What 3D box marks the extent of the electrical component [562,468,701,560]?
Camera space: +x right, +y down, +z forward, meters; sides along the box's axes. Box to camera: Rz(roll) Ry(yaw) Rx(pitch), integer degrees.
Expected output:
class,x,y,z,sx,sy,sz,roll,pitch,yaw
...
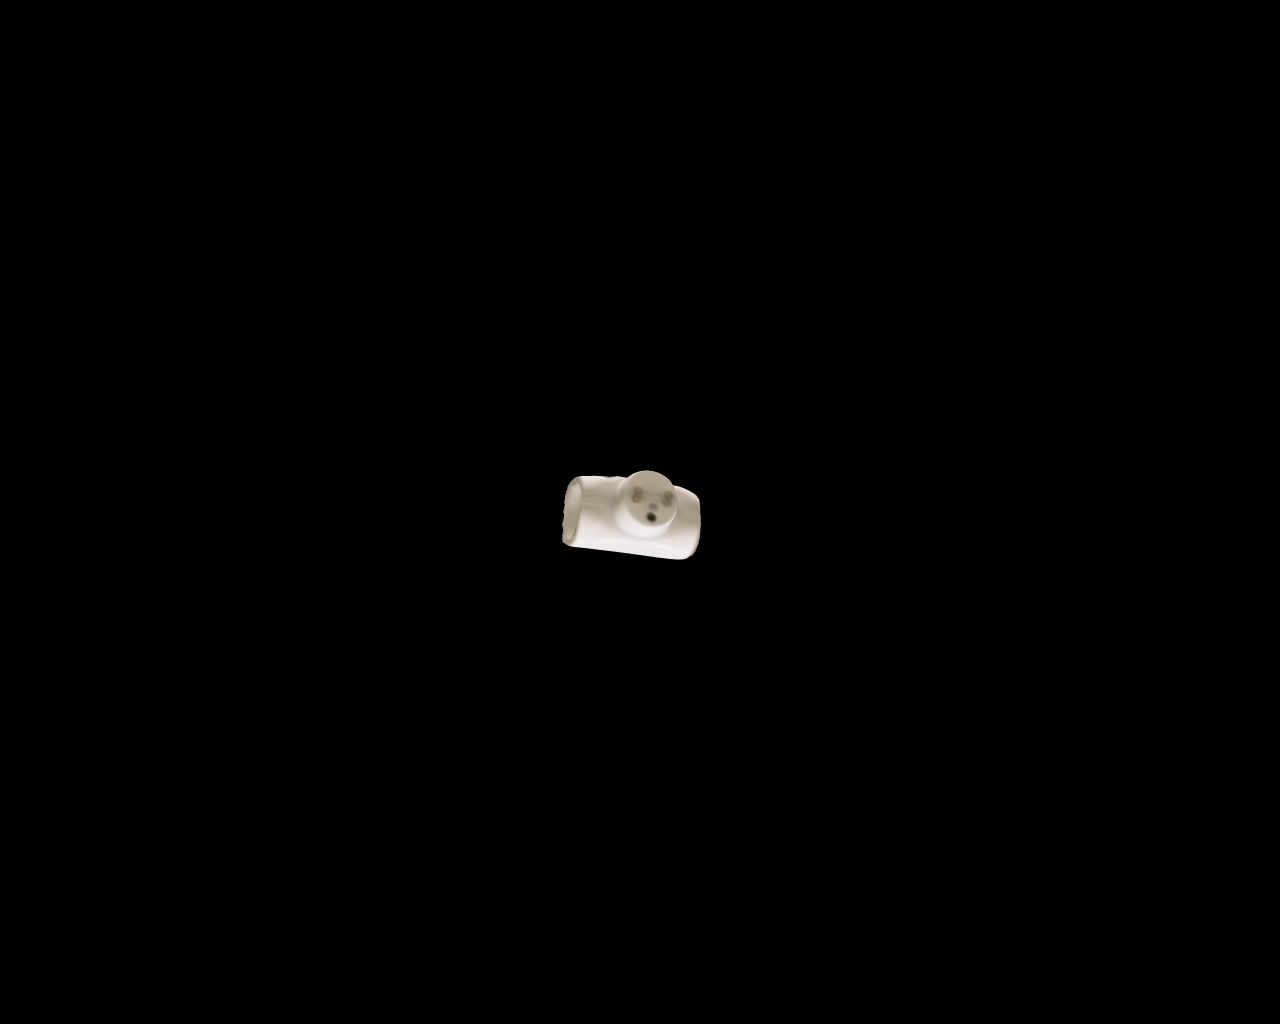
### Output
class,x,y,z,sx,sy,sz,roll,pitch,yaw
electrical component,0.001,-0.003,0.650,0.077,0.044,0.079,8,-23,-18
